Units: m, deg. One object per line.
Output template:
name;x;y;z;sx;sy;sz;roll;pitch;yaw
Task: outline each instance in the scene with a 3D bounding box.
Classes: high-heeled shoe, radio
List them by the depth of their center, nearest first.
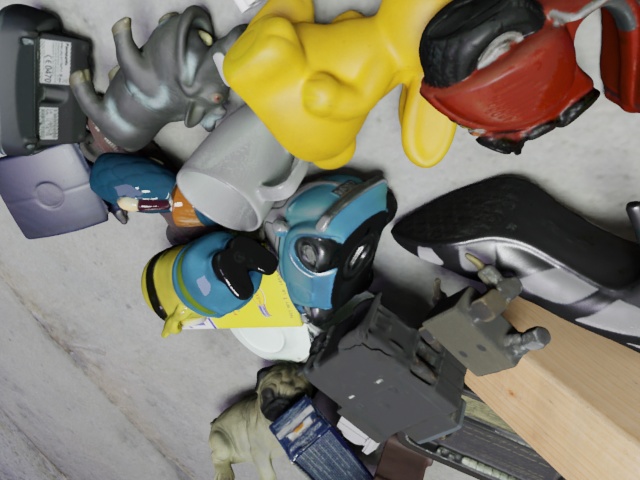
high-heeled shoe;0.175;0.029;0.427;0.249;0.086;0.145;1;132;54
radio;0.197;0.190;0.544;0.230;0.073;0.131;20;130;17

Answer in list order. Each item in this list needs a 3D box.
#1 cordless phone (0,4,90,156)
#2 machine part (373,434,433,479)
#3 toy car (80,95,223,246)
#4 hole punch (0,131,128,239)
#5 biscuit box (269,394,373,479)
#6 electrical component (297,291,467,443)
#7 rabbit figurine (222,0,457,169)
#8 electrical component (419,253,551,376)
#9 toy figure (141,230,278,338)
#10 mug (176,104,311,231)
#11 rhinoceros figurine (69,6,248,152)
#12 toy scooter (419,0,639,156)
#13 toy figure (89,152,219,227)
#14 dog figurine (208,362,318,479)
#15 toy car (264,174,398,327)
cordless phone;-0.332;-0.181;0.576;0.184;0.089;0.146;31;119;34
machine part;0.088;0.306;0.629;0.056;0.179;0.179;16;129;16
toy car;-0.189;-0.071;0.593;0.202;0.053;0.089;47;135;-9
hole punch;-0.314;-0.066;0.646;0.116;0.092;0.142;-1;118;26
biscuit box;0.011;0.275;0.674;0.059;0.063;0.202;39;163;46
electrical component;0.062;0.123;0.479;0.134;0.058;0.115;38;136;-5
rabbit figurine;0.041;-0.126;0.384;0.173;0.122;0.162;-31;108;21
electrical component;0.117;0.058;0.405;0.078;0.045;0.102;39;151;7
toy figure;-0.114;0.035;0.526;0.180;0.082;0.089;-27;80;52
mug;-0.056;-0.073;0.469;0.110;0.107;0.080;2;145;38
rhinoceros figurine;-0.136;-0.142;0.482;0.190;0.073;0.112;-22;99;28
toy scooter;0.156;-0.111;0.330;0.184;0.075;0.135;-33;125;7
toy figure;-0.146;-0.048;0.531;0.155;0.064;0.058;16;171;3
dog figurine;-0.086;0.232;0.735;0.173;0.121;0.190;11;113;19
toy car;-0.001;-0.002;0.508;0.103;0.109;0.161;37;143;24
